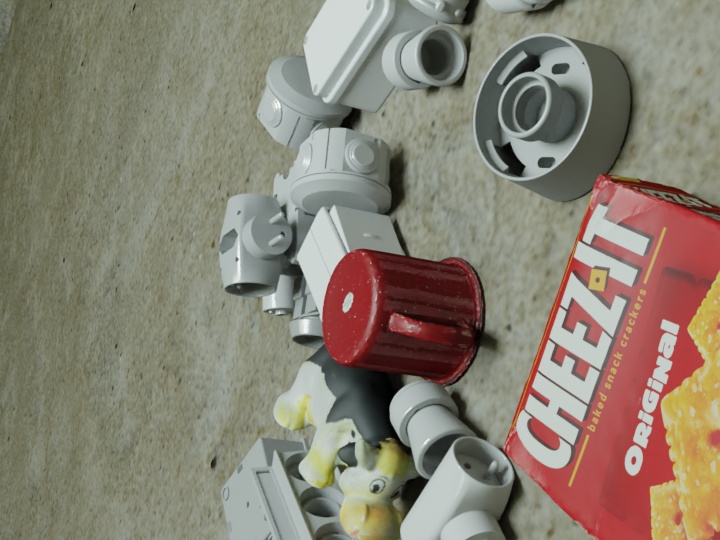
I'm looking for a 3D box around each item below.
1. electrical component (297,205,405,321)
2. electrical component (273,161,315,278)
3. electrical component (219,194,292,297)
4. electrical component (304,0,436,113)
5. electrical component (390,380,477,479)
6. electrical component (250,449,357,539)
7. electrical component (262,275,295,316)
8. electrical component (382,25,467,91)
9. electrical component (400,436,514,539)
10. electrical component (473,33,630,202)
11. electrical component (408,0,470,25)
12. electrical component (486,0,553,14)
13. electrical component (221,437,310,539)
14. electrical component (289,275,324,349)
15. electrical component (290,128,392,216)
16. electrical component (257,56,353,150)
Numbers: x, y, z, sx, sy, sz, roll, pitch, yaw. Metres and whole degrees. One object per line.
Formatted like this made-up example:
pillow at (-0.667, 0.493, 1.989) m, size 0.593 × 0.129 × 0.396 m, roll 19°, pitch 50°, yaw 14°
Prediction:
electrical component at (0.000, 0.000, 0.823) m, size 0.061 × 0.062 × 0.096 m, roll -62°, pitch 33°, yaw 30°
electrical component at (-0.039, -0.040, 0.913) m, size 0.050 × 0.056 × 0.089 m, roll -26°, pitch 59°, yaw 56°
electrical component at (-0.081, -0.025, 0.876) m, size 0.079 × 0.043 × 0.077 m, roll -28°, pitch 57°, yaw 55°
electrical component at (0.005, -0.194, 0.881) m, size 0.113 × 0.057 × 0.078 m, roll -51°, pitch 40°, yaw 43°
electrical component at (0.048, 0.106, 0.718) m, size 0.045 × 0.045 × 0.055 m, roll -67°, pitch 31°, yaw 24°
electrical component at (-0.031, 0.194, 0.801) m, size 0.121 × 0.079 × 0.063 m, roll -123°, pitch 37°, yaw -55°
electrical component at (-0.071, 0.009, 0.976) m, size 0.044 × 0.044 × 0.065 m, roll -21°, pitch 68°, yaw 58°
electrical component at (0.047, -0.158, 0.805) m, size 0.055 × 0.045 × 0.045 m, roll 10°, pitch 90°, yaw 62°
electrical component at (0.066, 0.159, 0.670) m, size 0.077 × 0.043 × 0.079 m, roll -63°, pitch 33°, yaw 29°
electrical component at (0.119, -0.094, 0.658) m, size 0.099 × 0.064 × 0.099 m, roll -12°, pitch 74°, yaw 46°
electrical component at (0.066, -0.215, 0.791) m, size 0.062 × 0.048 × 0.048 m, roll -61°, pitch 33°, yaw 18°
electrical component at (0.113, -0.189, 0.699) m, size 0.078 × 0.040 × 0.040 m, roll 14°, pitch 94°, yaw 62°
electrical component at (-0.075, 0.201, 0.914) m, size 0.099 × 0.048 × 0.099 m, roll -55°, pitch 38°, yaw 35°
electrical component at (-0.032, 0.033, 0.891) m, size 0.066 × 0.048 × 0.055 m, roll -26°, pitch 52°, yaw 57°
electrical component at (-0.014, -0.074, 0.855) m, size 0.080 × 0.080 × 0.051 m, roll -28°, pitch 52°, yaw 56°
electrical component at (-0.048, -0.146, 0.942) m, size 0.051 × 0.080 × 0.080 m, roll 118°, pitch 147°, yaw -40°
